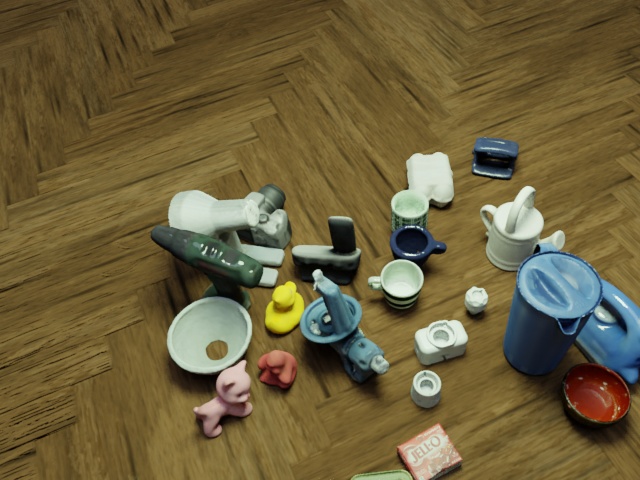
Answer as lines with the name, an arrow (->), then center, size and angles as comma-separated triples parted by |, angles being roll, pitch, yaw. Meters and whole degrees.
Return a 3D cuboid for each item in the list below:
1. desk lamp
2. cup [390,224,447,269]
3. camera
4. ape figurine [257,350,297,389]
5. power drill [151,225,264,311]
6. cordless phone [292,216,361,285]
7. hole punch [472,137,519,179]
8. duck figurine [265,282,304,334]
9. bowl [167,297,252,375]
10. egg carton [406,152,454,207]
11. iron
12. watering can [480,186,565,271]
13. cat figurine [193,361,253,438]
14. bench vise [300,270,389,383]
desk lamp -> -0.194, -0.011, 1.210 | 0.203, 0.214, 0.118 | 5, 52, 10
cup -> 0.206, 0.030, 1.214 | 0.117, 0.095, 0.092 | 5, 52, 10
camera -> -0.124, -0.066, 1.319 | 0.142, 0.101, 0.137 | 20, 56, 20
ape figurine -> -0.080, 0.237, 1.080 | 0.076, 0.092, 0.077 | -28, 54, -16
power drill -> -0.217, 0.067, 1.154 | 0.229, 0.209, 0.076 | 14, 54, 16
cordless phone -> 0.011, 0.004, 1.196 | 0.147, 0.185, 0.094 | 1, 52, 7
hole punch -> 0.424, -0.216, 1.390 | 0.108, 0.091, 0.101 | 11, 53, 14
duck figurine -> -0.076, 0.133, 1.166 | 0.077, 0.086, 0.105 | 18, 56, 19
bowl -> -0.211, 0.200, 1.133 | 0.167, 0.075, 0.167 | -3, 51, 4
egg carton -> 0.262, -0.144, 1.363 | 0.107, 0.069, 0.150 | -3, 51, 4
iron -> 0.532, 0.131, 1.072 | 0.119, 0.142, 0.257 | -25, 53, -14
watering can -> 0.413, -0.029, 1.177 | 0.172, 0.194, 0.101 | 13, 54, 16
cat figurine -> -0.172, 0.282, 1.037 | 0.128, 0.118, 0.067 | -33, 55, -19
bench vise -> 0.050, 0.149, 1.055 | 0.206, 0.220, 0.122 | 22, 57, 22
